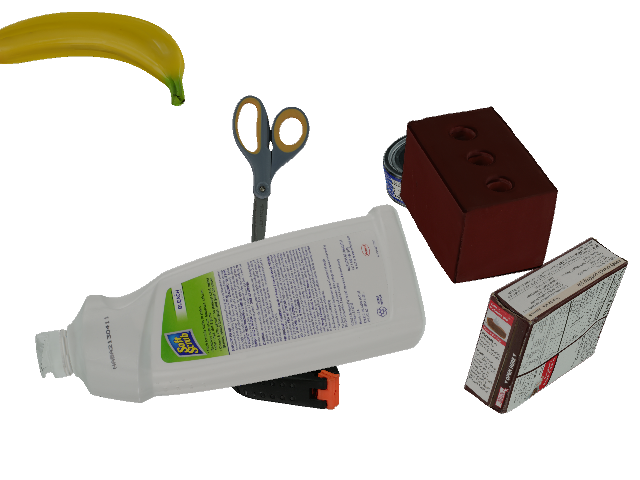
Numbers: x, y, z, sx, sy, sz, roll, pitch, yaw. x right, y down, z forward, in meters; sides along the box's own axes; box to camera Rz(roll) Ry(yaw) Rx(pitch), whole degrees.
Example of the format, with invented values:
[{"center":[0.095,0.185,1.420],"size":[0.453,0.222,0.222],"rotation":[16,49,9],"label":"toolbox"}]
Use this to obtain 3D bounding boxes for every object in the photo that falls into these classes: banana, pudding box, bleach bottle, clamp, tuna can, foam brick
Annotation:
[{"center":[-0.191,-0.161,0.885],"size":[0.198,0.069,0.037],"rotation":[13,-39,18],"label":"banana"},{"center":[0.156,0.058,0.737],"size":[0.113,0.090,0.039],"rotation":[-26,48,-37],"label":"pudding box"},{"center":[-0.063,0.047,0.715],"size":[0.250,0.102,0.068],"rotation":[-10,-23,-10],"label":"bleach bottle"},{"center":[-0.052,0.099,0.944],"size":[0.210,0.036,0.164],"rotation":[13,22,39],"label":"clamp"},{"center":[0.100,-0.067,0.977],"size":[0.086,0.034,0.086],"rotation":[-9,37,6],"label":"tuna can"},{"center":[0.081,-0.024,0.560],"size":[0.053,0.051,0.078],"rotation":[-11,44,-16],"label":"foam brick"}]

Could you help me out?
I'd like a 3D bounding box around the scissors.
[{"center":[-0.048,-0.067,1.193],"size":[0.096,0.202,0.016],"rotation":[-10,-8,-12],"label":"scissors"}]
